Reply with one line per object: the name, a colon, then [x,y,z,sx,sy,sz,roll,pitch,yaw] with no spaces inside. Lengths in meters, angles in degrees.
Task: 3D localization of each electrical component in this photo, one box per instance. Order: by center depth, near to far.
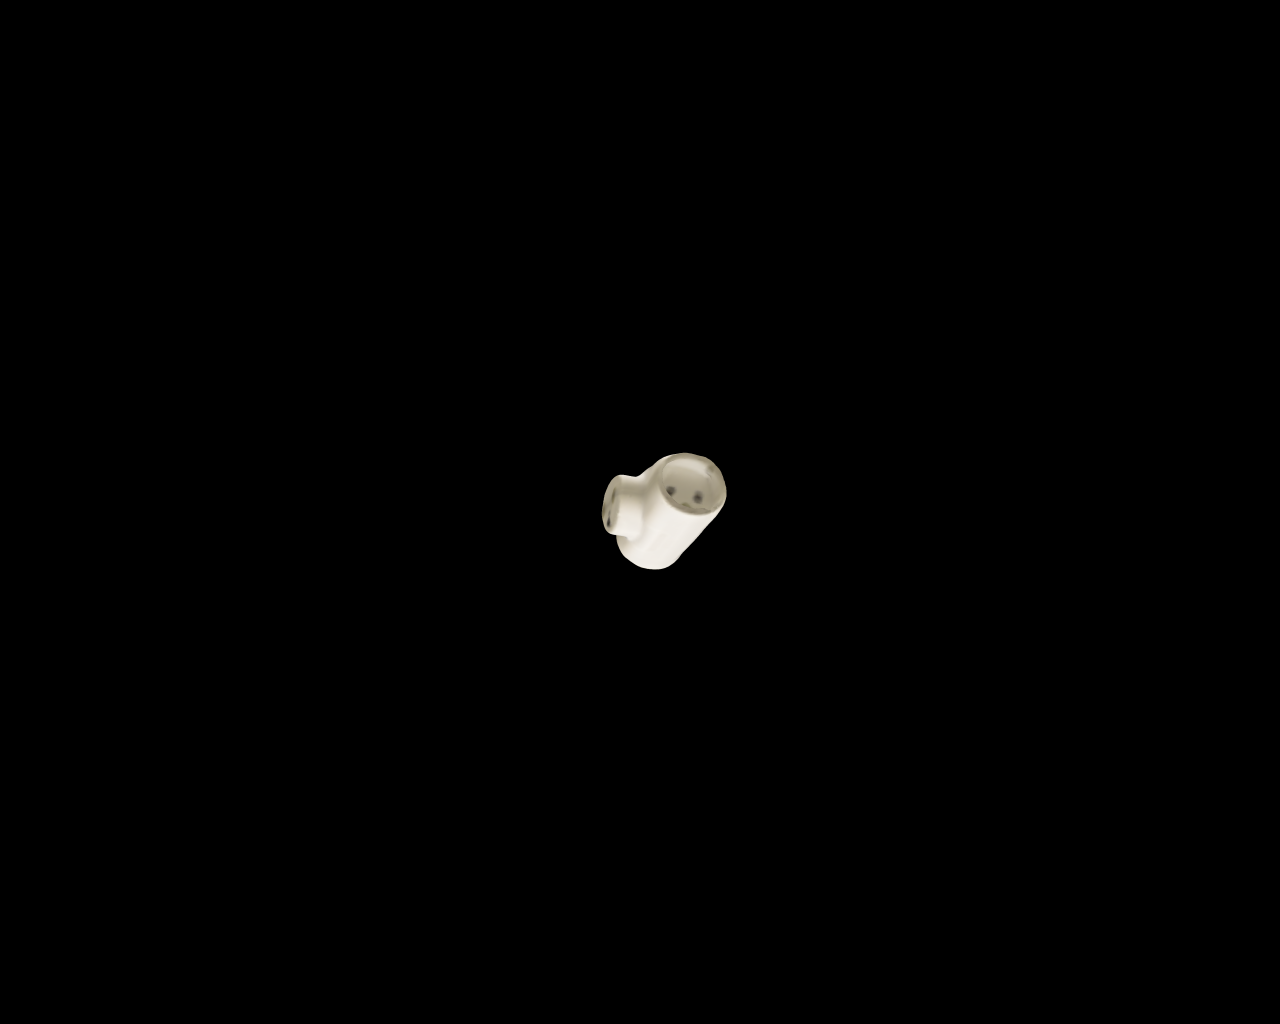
electrical component: [0.001,-0.003,0.650,0.079,0.043,0.077,9,-30,-17]
